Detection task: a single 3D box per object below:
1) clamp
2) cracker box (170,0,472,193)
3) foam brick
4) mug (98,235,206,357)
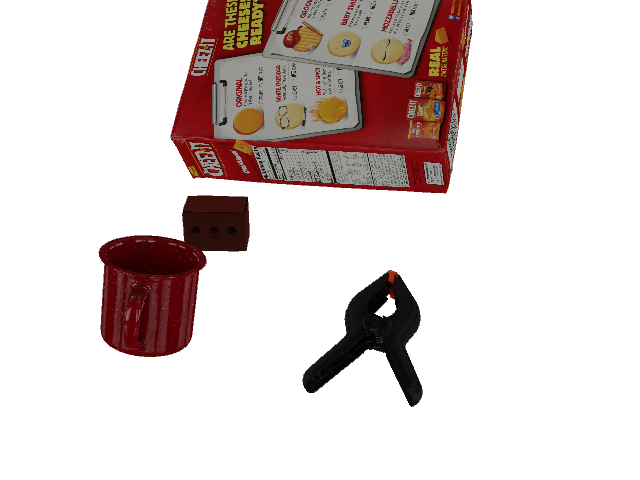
[{"bbox_3d":[0.067,0.102,1.097,0.120,0.171,0.039,16,-40,18],"label":"clamp"},{"bbox_3d":[0.006,-0.125,0.853,0.214,0.164,0.072,4,-29,13],"label":"cracker box"},{"bbox_3d":[-0.127,-0.021,1.303,0.078,0.053,0.051,0,26,3],"label":"foam brick"},{"bbox_3d":[-0.151,0.054,0.929,0.093,0.081,0.117,8,21,-1],"label":"mug"}]
